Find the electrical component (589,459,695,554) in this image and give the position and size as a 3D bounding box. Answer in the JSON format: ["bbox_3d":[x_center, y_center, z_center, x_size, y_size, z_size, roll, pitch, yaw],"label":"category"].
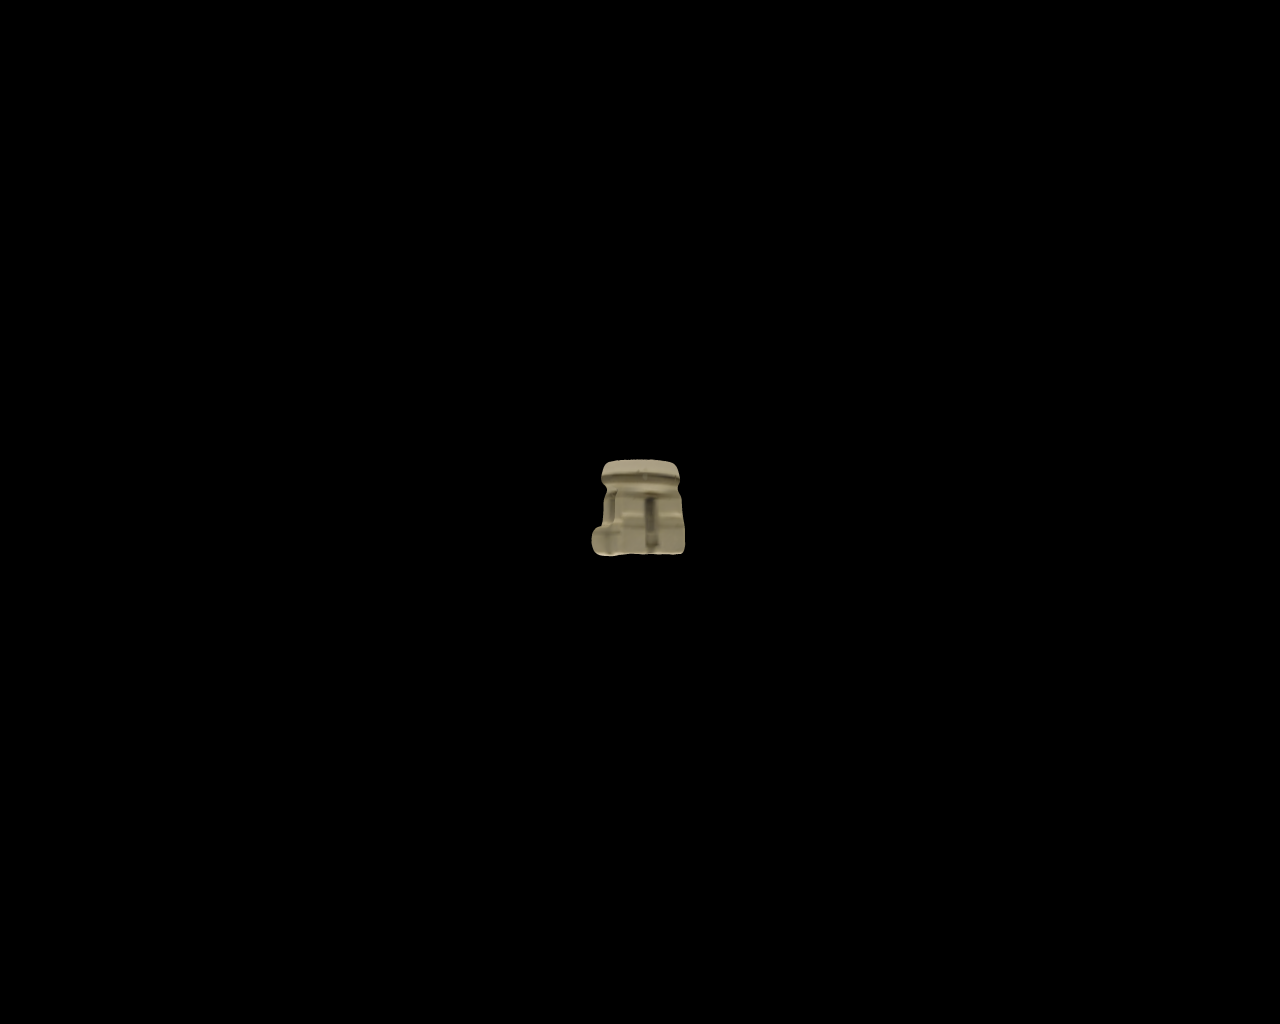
[{"bbox_3d":[0.001,-0.003,0.650,0.066,0.055,0.048,1,-4,-23],"label":"electrical component"}]
